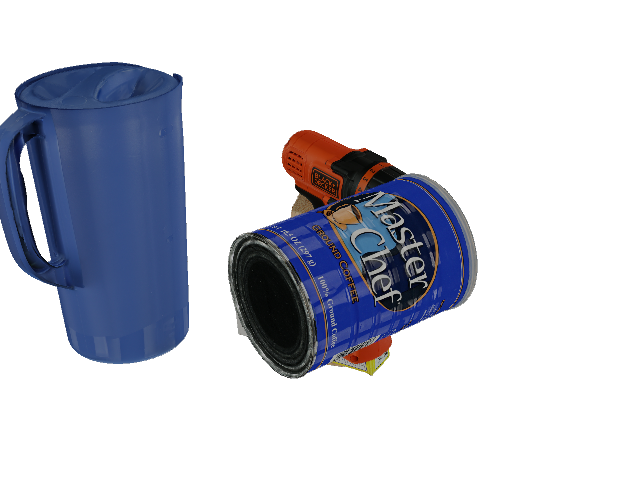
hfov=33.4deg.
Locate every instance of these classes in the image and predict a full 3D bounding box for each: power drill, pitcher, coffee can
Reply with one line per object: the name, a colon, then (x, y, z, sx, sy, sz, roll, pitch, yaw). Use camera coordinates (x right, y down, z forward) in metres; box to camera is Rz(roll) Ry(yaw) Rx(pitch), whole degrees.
power drill: (0.035, 0.012, 0.941, 0.057, 0.188, 0.185, -19, 38, -38)
pitcher: (-0.181, -0.019, 0.896, 0.149, 0.243, 0.145, -4, 24, -5)
coffee can: (0.022, 0.022, 0.735, 0.140, 0.103, 0.103, -21, 11, -30)

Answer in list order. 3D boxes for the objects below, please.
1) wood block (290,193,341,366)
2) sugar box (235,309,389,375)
wood block: (0.004, 0.048, 1.391, 0.090, 0.206, 0.090, 8, 23, 6)
sugar box: (-0.012, 0.079, 1.169, 0.176, 0.093, 0.048, 16, 37, 29)
